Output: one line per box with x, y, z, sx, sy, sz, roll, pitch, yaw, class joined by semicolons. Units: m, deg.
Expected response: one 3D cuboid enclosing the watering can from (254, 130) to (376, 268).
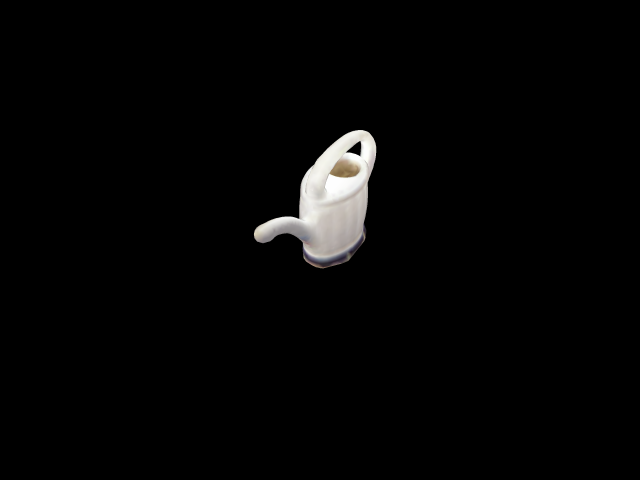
0.003;-0.043;0.850;0.104;0.219;0.354;22;46;23;watering can
